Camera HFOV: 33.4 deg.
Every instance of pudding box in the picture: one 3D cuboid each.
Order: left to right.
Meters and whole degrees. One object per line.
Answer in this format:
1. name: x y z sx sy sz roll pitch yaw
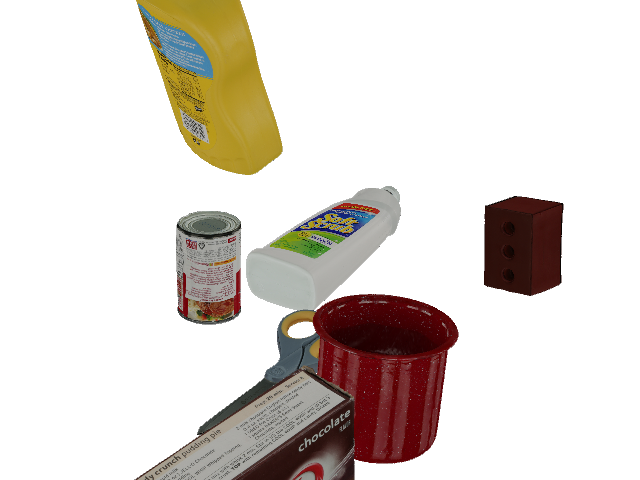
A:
1. pudding box: -0.034 0.123 0.492 0.039 0.090 0.113 30 47 34

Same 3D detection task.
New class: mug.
1. mug: 0.042 0.086 0.704 0.093 0.081 0.117 9 22 13

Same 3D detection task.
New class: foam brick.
1. foam brick: 0.182 0.004 0.960 0.053 0.078 0.051 12 22 42

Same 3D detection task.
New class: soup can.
1. soup can: -0.117 0.027 1.120 0.068 0.102 0.068 2 23 -1

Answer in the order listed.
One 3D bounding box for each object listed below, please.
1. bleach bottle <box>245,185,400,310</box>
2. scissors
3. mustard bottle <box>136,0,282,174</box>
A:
1. bleach bottle: 0.019 -0.005 1.323 0.103 0.068 0.250 16 36 28
2. scissors: -0.043 0.106 0.917 0.201 0.016 0.096 -19 35 -33
3. mustard bottle: -0.084 -0.138 0.739 0.058 0.191 0.096 -37 51 -20
